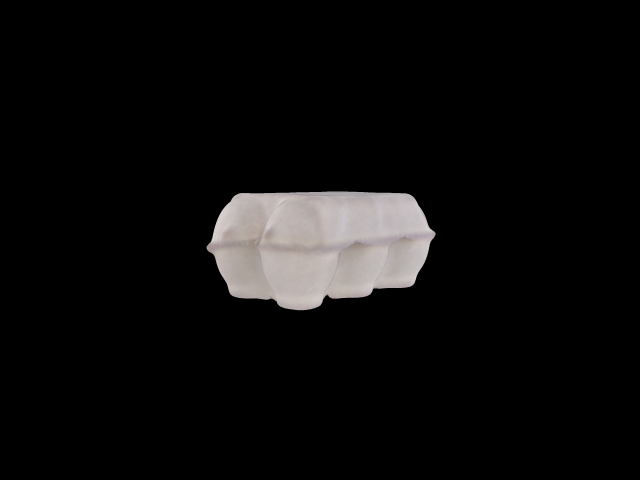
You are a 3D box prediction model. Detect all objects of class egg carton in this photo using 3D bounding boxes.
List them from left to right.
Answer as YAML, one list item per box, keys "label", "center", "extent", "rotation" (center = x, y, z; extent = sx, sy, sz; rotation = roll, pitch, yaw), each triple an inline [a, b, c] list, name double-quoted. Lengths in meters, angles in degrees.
- label: "egg carton"
  center: [0.004, 0.001, 0.400]
  extent: [0.107, 0.069, 0.151]
  rotation: [6, 9, 43]
